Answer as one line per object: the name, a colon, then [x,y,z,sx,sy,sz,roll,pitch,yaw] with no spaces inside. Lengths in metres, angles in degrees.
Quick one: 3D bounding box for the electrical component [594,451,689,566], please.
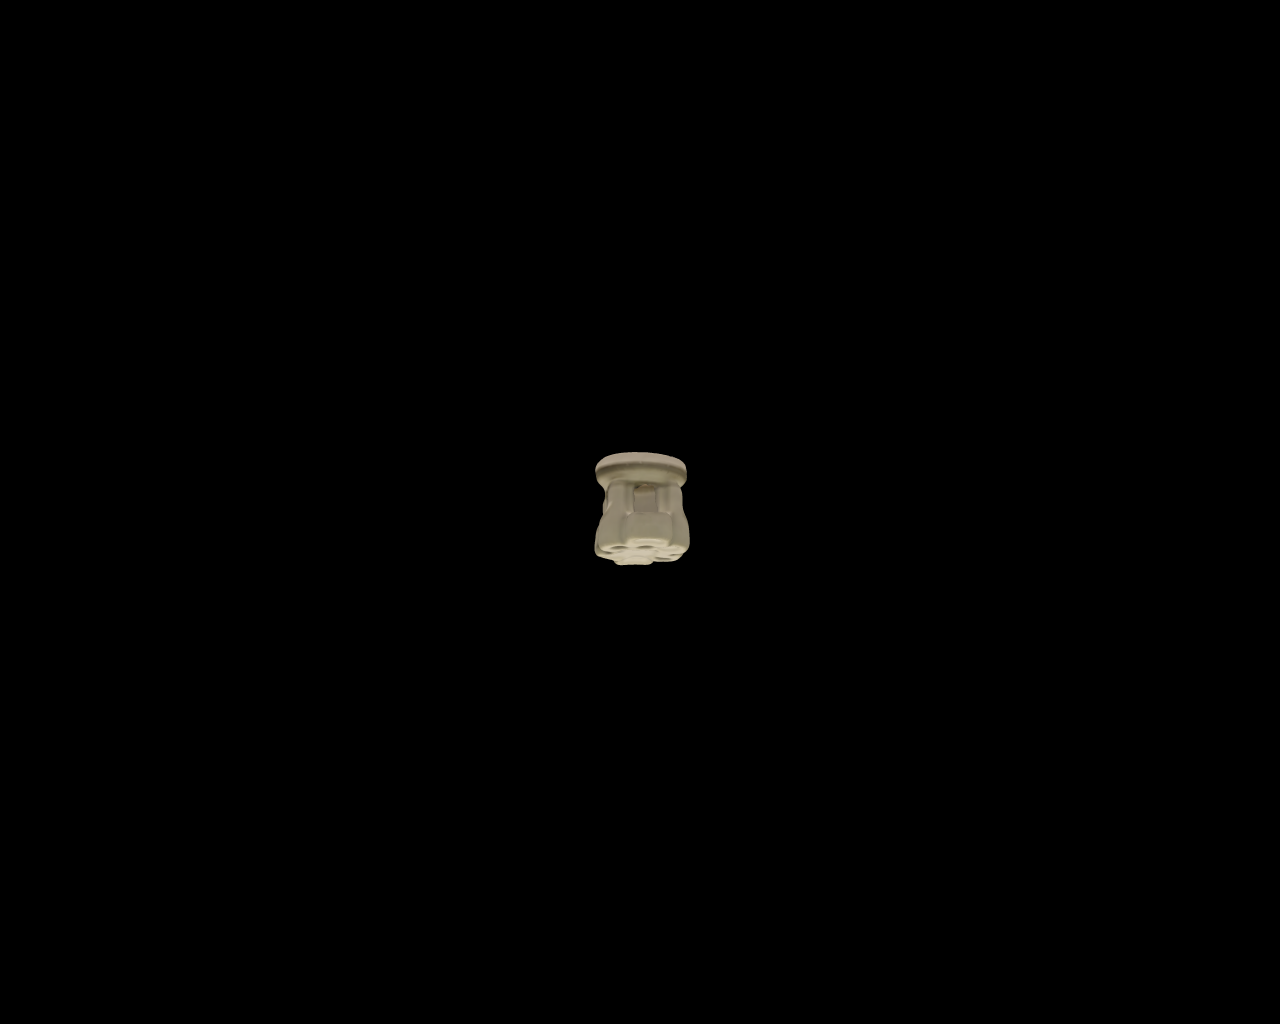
electrical component: [0.001,-0.003,0.650,0.058,0.057,0.078,2,-14,-7]
